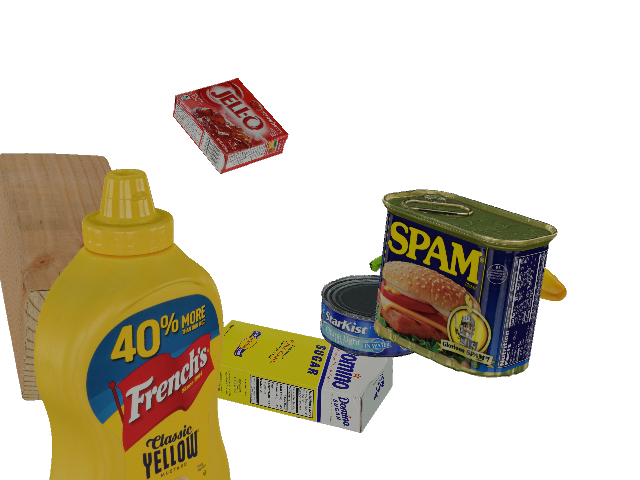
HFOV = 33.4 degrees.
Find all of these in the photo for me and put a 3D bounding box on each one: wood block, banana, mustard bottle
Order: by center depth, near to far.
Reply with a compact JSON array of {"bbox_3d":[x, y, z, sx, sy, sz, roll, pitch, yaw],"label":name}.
[{"bbox_3d":[-0.087,0.062,0.500,0.058,0.192,0.096,14,21,41],"label":"mustard bottle"},{"bbox_3d":[-0.190,0.019,0.805,0.090,0.091,0.206,0,30,-23],"label":"wood block"},{"bbox_3d":[0.153,0.027,1.096,0.198,0.037,0.069,7,43,12],"label":"banana"}]

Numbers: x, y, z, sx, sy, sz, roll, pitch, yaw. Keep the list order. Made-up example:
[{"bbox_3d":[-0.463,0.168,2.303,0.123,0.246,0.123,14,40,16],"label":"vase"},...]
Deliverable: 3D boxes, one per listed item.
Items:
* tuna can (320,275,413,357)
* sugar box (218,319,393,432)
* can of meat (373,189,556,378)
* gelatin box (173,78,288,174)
[{"bbox_3d":[0.042,0.057,0.820,0.086,0.034,0.086,3,20,-1],"label":"tuna can"},{"bbox_3d":[-0.026,0.127,1.029,0.176,0.048,0.093,7,24,20],"label":"sugar box"},{"bbox_3d":[0.080,0.024,0.619,0.057,0.084,0.102,-10,23,-42],"label":"can of meat"},{"bbox_3d":[-0.086,-0.110,1.009,0.073,0.089,0.030,-22,-31,-33],"label":"gelatin box"}]
